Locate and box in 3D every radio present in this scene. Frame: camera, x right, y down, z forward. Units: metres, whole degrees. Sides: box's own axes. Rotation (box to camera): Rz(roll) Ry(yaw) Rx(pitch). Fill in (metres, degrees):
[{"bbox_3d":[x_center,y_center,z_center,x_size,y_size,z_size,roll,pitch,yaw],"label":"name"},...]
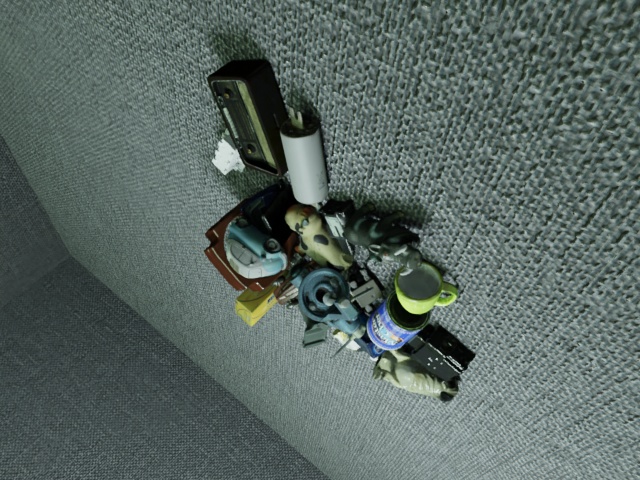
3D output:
[{"bbox_3d":[-0.133,-0.246,1.094,0.131,0.073,0.229,19,141,38],"label":"radio"}]

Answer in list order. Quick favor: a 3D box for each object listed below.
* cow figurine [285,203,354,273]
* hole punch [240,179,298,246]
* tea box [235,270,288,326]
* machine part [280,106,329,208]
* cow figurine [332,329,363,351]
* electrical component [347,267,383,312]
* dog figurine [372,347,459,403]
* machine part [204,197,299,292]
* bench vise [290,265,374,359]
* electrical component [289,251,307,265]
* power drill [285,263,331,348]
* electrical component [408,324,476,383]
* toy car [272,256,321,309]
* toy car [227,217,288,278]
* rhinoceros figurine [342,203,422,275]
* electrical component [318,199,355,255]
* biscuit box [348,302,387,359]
[{"bbox_3d":[-0.003,-0.004,1.225,0.195,0.085,0.127,44,149,-5],"label":"cow figurine"},{"bbox_3d":[-0.111,-0.061,1.256,0.092,0.116,0.142,8,137,39],"label":"hole punch"},{"bbox_3d":[-0.162,0.155,1.544,0.068,0.169,0.098,39,152,15],"label":"tea box"},{"bbox_3d":[-0.028,-0.156,1.071,0.079,0.079,0.242,26,145,31],"label":"machine part"},{"bbox_3d":[0.117,0.266,1.431,0.098,0.068,0.167,51,154,-21],"label":"cow figurine"},{"bbox_3d":[0.101,0.119,1.270,0.102,0.078,0.045,50,-173,-17],"label":"electrical component"},{"bbox_3d":[0.240,0.337,1.351,0.191,0.121,0.172,26,-176,-1],"label":"dog figurine"},{"bbox_3d":[-0.171,0.013,1.342,0.201,0.201,0.087,50,153,-10],"label":"machine part"},{"bbox_3d":[0.034,0.149,1.194,0.223,0.129,0.241,56,165,-7],"label":"bench vise"},{"bbox_3d":[-0.041,0.023,1.315,0.021,0.094,0.063,41,177,-6],"label":"electrical component"},{"bbox_3d":[-0.043,0.186,1.469,0.231,0.086,0.207,104,154,-51],"label":"power drill"},{"bbox_3d":[0.270,0.257,1.234,0.134,0.058,0.114,39,148,10],"label":"electrical component"},{"bbox_3d":[-0.042,0.098,1.339,0.202,0.053,0.089,-36,83,23],"label":"toy car"},{"bbox_3d":[-0.157,0.030,1.222,0.162,0.103,0.109,36,154,8],"label":"toy car"},{"bbox_3d":[0.123,-0.002,1.040,0.191,0.112,0.073,29,146,42],"label":"rhinoceros figurine"},{"bbox_3d":[0.054,-0.027,1.158,0.075,0.048,0.119,4,132,50],"label":"electrical component"},{"bbox_3d":[0.093,0.213,1.349,0.203,0.059,0.062,38,154,50],"label":"biscuit box"}]
